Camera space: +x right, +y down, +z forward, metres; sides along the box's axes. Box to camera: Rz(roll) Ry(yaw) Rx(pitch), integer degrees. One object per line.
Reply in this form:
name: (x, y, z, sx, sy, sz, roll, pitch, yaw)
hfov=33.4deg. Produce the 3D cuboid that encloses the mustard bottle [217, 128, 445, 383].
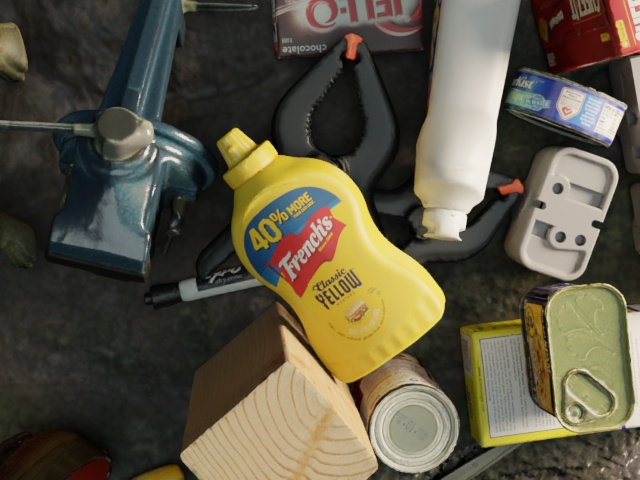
mustard bottle: (-0.005, 0.001, 0.746, 0.096, 0.058, 0.191, -37, 97, 18)

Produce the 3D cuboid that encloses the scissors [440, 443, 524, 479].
scissors: (0.086, 0.228, 0.862, 0.201, 0.016, 0.096, -17, 99, -2)

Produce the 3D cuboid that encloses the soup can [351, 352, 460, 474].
soup can: (0.063, 0.128, 0.805, 0.068, 0.102, 0.068, -1, 97, -5)

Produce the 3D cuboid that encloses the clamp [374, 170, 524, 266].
clamp: (0.068, -0.020, 0.821, 0.171, 0.039, 0.120, -30, 99, 0)

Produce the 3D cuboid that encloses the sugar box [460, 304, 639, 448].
sugar box: (0.204, 0.104, 0.840, 0.176, 0.048, 0.093, -6, 95, -6)

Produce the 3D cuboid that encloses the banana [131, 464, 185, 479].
banana: (-0.175, 0.257, 0.841, 0.069, 0.037, 0.198, 20, 99, -36)

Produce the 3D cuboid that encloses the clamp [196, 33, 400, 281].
clamp: (-0.005, -0.047, 0.785, 0.164, 0.036, 0.210, 5, 99, 3)

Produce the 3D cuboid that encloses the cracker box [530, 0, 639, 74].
cracker box: (0.274, -0.184, 0.750, 0.213, 0.164, 0.072, -17, 95, -2)

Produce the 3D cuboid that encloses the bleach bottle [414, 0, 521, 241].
bleach bottle: (0.105, -0.125, 0.759, 0.068, 0.102, 0.251, 8, 86, 2)

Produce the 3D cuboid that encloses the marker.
marker: (-0.076, 0.033, 0.826, 0.121, 0.020, 0.020, -12, 98, -2)

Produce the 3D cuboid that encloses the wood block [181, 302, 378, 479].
wood block: (-0.031, 0.121, 0.746, 0.091, 0.206, 0.090, -40, 98, 1)

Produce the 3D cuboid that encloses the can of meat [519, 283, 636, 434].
can of meat: (0.182, 0.082, 0.771, 0.057, 0.084, 0.102, -6, 90, -4)

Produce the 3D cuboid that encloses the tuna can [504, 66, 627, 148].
tuna can: (0.181, -0.098, 0.794, 0.086, 0.086, 0.034, 20, 96, -6)

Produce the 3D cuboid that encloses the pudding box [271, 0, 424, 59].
pudding box: (0.019, -0.183, 0.796, 0.113, 0.039, 0.090, -4, 98, -3)
